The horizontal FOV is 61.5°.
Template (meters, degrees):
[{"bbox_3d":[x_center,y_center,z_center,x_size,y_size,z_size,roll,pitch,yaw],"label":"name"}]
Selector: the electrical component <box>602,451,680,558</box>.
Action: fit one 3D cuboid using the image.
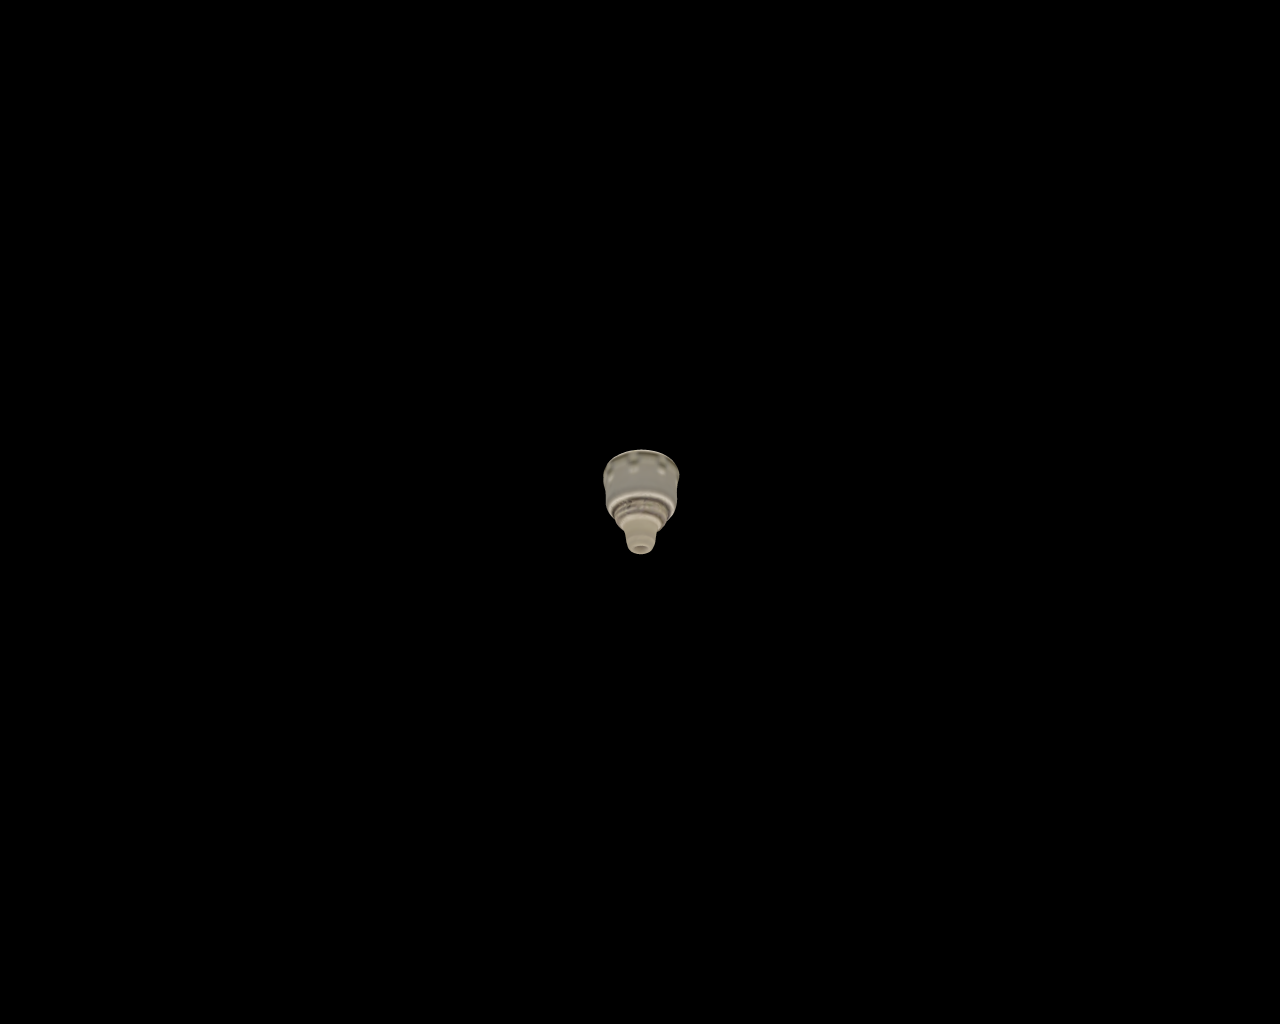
[{"bbox_3d":[0.001,-0.003,0.650,0.048,0.062,0.048,0,-33,0],"label":"electrical component"}]
